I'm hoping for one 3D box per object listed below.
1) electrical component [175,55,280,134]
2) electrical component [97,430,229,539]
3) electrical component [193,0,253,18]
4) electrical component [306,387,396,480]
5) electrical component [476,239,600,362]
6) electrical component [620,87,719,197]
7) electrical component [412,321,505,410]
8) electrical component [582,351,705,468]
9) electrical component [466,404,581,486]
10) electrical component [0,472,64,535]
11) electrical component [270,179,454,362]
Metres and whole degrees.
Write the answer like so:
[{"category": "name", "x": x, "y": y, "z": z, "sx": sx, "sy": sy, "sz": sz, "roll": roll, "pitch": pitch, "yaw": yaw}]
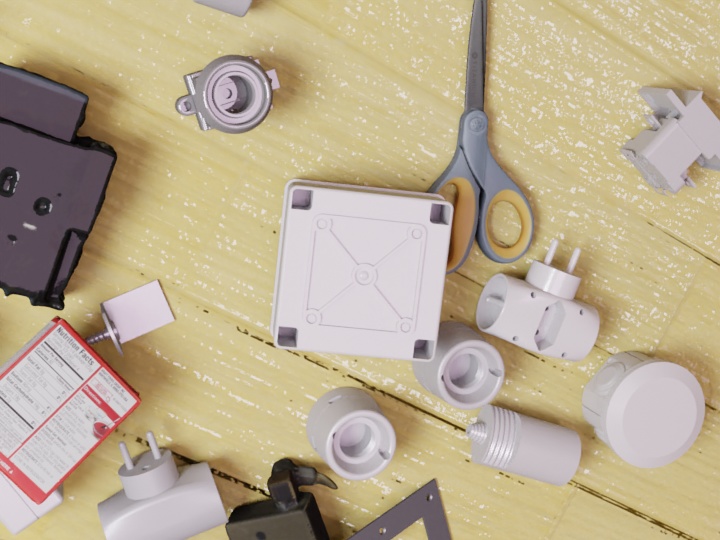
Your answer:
[{"category": "electrical component", "x": -0.081, "y": -0.110, "z": 0.675, "sx": 0.066, "sy": 0.055, "sz": 0.048, "roll": -20, "pitch": 105, "yaw": -12}, {"category": "electrical component", "x": -0.136, "y": 0.145, "z": 0.713, "sx": 0.077, "sy": 0.044, "sz": 0.079, "roll": -20, "pitch": 105, "yaw": -11}, {"category": "electrical component", "x": -0.097, "y": -0.185, "z": 0.665, "sx": 0.078, "sy": 0.040, "sz": 0.040, "roll": 15, "pitch": 96, "yaw": -18}, {"category": "electrical component", "x": -0.005, "y": 0.114, "z": 0.743, "sx": 0.055, "sy": 0.047, "sz": 0.055, "roll": -3, "pitch": 101, "yaw": -15}, {"category": "electrical component", "x": 0.133, "y": 0.018, "z": 0.765, "sx": 0.077, "sy": 0.043, "sz": 0.079, "roll": 19, "pitch": 97, "yaw": -18}, {"category": "electrical component", "x": 0.227, "y": -0.091, "z": 0.774, "sx": 0.064, "sy": 0.042, "sz": 0.081, "roll": -46, "pitch": 108, "yaw": -2}, {"category": "electrical component", "x": 0.070, "y": 0.068, "z": 0.756, "sx": 0.055, "sy": 0.047, "sz": 0.055, "roll": -3, "pitch": 101, "yaw": -15}, {"category": "electrical component", "x": 0.210, "y": 0.102, "z": 0.800, "sx": 0.080, "sy": 0.051, "sz": 0.080, "roll": -3, "pitch": 101, "yaw": -15}, {"category": "electrical component", "x": 0.114, "y": 0.126, "z": 0.781, "sx": 0.081, "sy": 0.043, "sz": 0.043, "roll": 18, "pitch": 95, "yaw": -18}, {"category": "electrical component", "x": -0.212, "y": 0.108, "z": 0.683, "sx": 0.076, "sy": 0.047, "sz": 0.083, "roll": -35, "pitch": 107, "yaw": -7}, {"category": "electrical component", "x": 0.000, "y": 0.000, "z": 0.710, "sx": 0.109, "sy": 0.056, "sz": 0.108, "roll": 6, "pitch": 97, "yaw": -6}]
